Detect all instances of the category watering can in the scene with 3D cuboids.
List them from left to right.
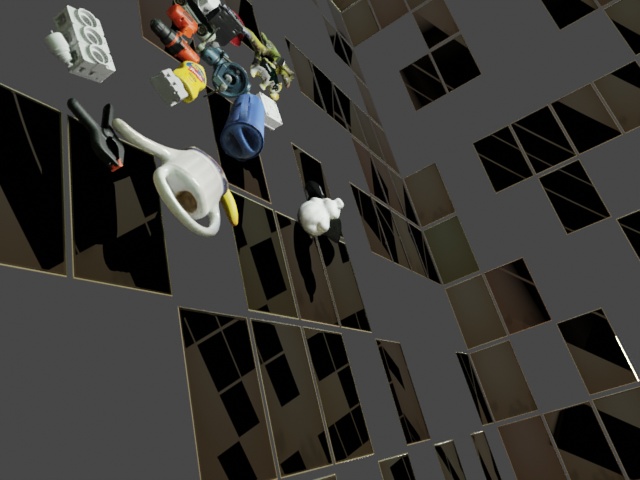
[{"bbox_3d":[-0.342,-0.168,1.252,0.103,0.344,0.229,-27,17,22],"label":"watering can"}]

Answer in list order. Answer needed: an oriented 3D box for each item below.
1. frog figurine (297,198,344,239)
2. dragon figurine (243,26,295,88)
[{"bbox_3d":[0.006,-0.091,1.814,0.158,0.140,0.121,-27,-39,24],"label":"frog figurine"},{"bbox_3d":[-0.225,-0.787,2.161,0.121,0.248,0.403,-29,-46,12],"label":"dragon figurine"}]
